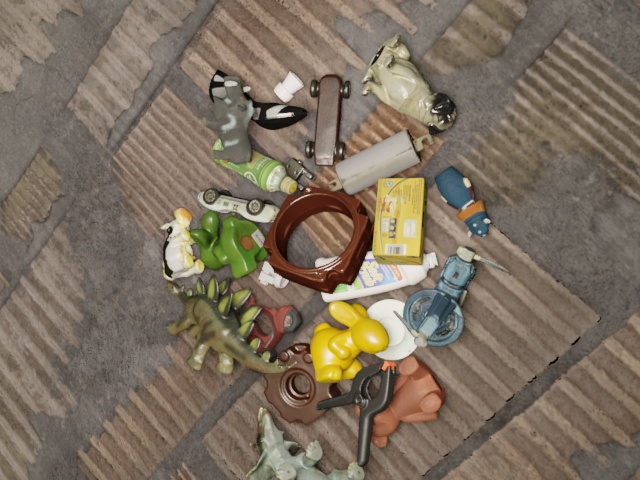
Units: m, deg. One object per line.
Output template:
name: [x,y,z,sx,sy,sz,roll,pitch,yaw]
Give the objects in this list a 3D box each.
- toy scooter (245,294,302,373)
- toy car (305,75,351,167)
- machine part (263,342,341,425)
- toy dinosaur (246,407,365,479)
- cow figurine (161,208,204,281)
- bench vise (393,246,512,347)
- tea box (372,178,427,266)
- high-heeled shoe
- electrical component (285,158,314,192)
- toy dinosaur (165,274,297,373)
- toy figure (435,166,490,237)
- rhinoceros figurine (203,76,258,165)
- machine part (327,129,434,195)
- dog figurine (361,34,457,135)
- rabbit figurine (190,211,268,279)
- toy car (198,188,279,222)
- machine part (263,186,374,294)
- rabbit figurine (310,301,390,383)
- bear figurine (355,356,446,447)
toy scooter: [-0.136,0.203,1.229,0.135,0.075,0.184,39,100,14]
toy car: [0.018,-0.259,1.174,0.089,0.053,0.202,3,89,9]
machine part: [-0.042,0.325,1.209,0.180,0.056,0.179,1,93,19]
toy dinosaur: [0.000,0.535,1.166,0.405,0.131,0.192,35,145,3]
cow figurine: [-0.340,0.010,1.289,0.098,0.068,0.167,-22,65,21]
bench vise: [0.232,0.124,1.023,0.129,0.240,0.223,39,119,11]
tea box: [0.164,-0.038,1.093,0.098,0.068,0.169,3,71,18]
high-heeled shoe: [-0.141,-0.326,1.213,0.249,0.086,0.145,-1,88,21]
electrical component: [-0.062,-0.154,1.220,0.094,0.021,0.063,41,104,15]
toy dinosaur: [-0.219,0.193,1.190,0.472,0.105,0.198,33,104,39]
toy figure: [0.293,-0.076,1.081,0.058,0.064,0.154,-32,85,-21]
rhinoceros figurine: [-0.187,-0.254,1.149,0.112,0.073,0.190,-9,85,29]
machine part: [0.122,-0.162,1.128,0.243,0.079,0.079,-26,83,18]
dog figurine: [0.193,-0.314,1.106,0.190,0.172,0.121,29,142,-18]
rabbit figurine: [-0.224,0.020,1.221,0.170,0.121,0.159,-21,119,41]
toy car: [-0.187,-0.079,1.238,0.202,0.073,0.056,13,95,18]
machine part: [-0.002,-0.003,1.126,0.202,0.087,0.201,17,71,26]
rabbit figurine: [0.072,0.210,1.135,0.173,0.122,0.162,-28,59,37]
bear figurine: [0.155,0.338,1.106,0.196,0.131,0.120,-33,62,12]
